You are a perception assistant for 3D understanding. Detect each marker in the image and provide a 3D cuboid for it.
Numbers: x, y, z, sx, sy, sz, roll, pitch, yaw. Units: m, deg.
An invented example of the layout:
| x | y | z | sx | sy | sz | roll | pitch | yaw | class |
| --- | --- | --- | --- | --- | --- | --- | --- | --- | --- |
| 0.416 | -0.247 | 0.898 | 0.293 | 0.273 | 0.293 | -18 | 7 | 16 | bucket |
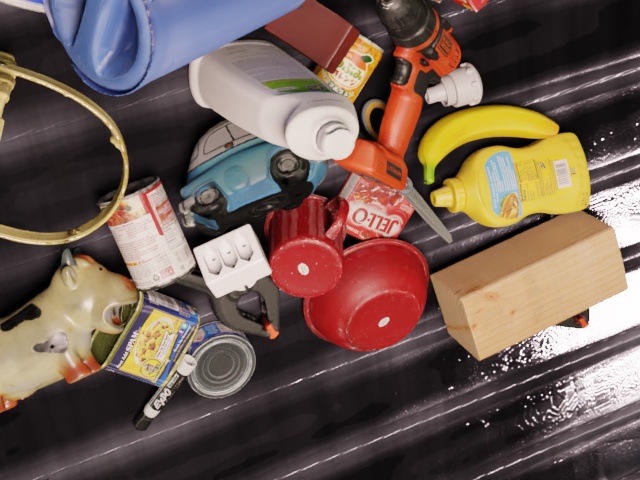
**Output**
| x | y | z | sx | sy | sz | roll | pitch | yaw | class |
| --- | --- | --- | --- | --- | --- | --- | --- | --- | --- |
| -0.177 | 0.175 | 1.205 | 0.020 | 0.020 | 0.121 | 21 | 122 | -31 | marker |

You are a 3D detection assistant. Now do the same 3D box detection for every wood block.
| x | y | z | sx | sy | sz | roll | pitch | yaw | class |
| --- | --- | --- | --- | --- | --- | --- | --- | --- | --- |
| 0.252 | 0.051 | 1.284 | 0.206 | 0.091 | 0.090 | -24 | 114 | -10 | wood block |

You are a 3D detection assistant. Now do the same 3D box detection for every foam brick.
| x | y | z | sx | sy | sz | roll | pitch | yaw | class |
| --- | --- | --- | --- | --- | --- | --- | --- | --- | --- |
| -0.007 | -0.212 | 1.079 | 0.078 | 0.051 | 0.053 | 35 | 98 | 9 | foam brick |

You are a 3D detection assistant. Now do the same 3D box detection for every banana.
| x | y | z | sx | sy | sz | roll | pitch | yaw | class |
| --- | --- | --- | --- | --- | --- | --- | --- | --- | --- |
| 0.184 | -0.122 | 1.229 | 0.197 | 0.037 | 0.069 | -22 | 84 | -23 | banana |

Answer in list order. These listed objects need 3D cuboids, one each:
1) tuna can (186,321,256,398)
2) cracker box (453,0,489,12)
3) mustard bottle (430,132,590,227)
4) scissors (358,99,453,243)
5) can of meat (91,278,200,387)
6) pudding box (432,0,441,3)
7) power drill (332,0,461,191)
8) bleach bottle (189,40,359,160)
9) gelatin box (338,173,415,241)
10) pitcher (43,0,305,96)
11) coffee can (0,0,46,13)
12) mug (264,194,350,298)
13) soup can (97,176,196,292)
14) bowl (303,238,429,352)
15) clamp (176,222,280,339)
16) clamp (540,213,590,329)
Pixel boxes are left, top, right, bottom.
| x | y | z | sx | sy | sz | roll | pitch | yaw | class |
| --- | --- | --- | --- | --- | --- | --- | --- | --- | --- |
| -0.118 | 0.138 | 1.226 | 0.086 | 0.034 | 0.086 | -10 | 117 | -20 | tuna can |
| 0.149 | -0.370 | 1.088 | 0.164 | 0.072 | 0.213 | -43 | 124 | 0 | cracker box |
| 0.222 | -0.066 | 1.264 | 0.191 | 0.058 | 0.096 | -12 | 93 | -16 | mustard bottle |
| 0.096 | -0.083 | 1.208 | 0.201 | 0.016 | 0.096 | 31 | 76 | -29 | scissors |
| -0.190 | 0.104 | 1.164 | 0.083 | 0.057 | 0.102 | 25 | 102 | -34 | can of meat |
| 0.065 | -0.283 | 1.078 | 0.113 | 0.090 | 0.039 | 17 | 104 | -31 | pudding box |
| 0.078 | -0.154 | 1.104 | 0.184 | 0.057 | 0.187 | 23 | 89 | -62 | power drill |
| -0.040 | -0.128 | 1.006 | 0.102 | 0.251 | 0.068 | -11 | 117 | -20 | bleach bottle |
| 0.061 | -0.035 | 1.229 | 0.089 | 0.030 | 0.073 | 26 | 101 | -31 | gelatin box |
| -0.108 | -0.230 | 0.946 | 0.242 | 0.149 | 0.145 | -34 | 142 | -42 | pitcher |
| -0.256 | -0.280 | 0.924 | 0.102 | 0.103 | 0.140 | 12 | 108 | -29 | coffee can |
| -0.008 | 0.001 | 1.162 | 0.093 | 0.081 | 0.117 | 35 | 117 | -22 | mug |
| -0.177 | -0.006 | 1.096 | 0.068 | 0.069 | 0.102 | -25 | 106 | -12 | soup can |
| 0.064 | 0.078 | 1.250 | 0.162 | 0.055 | 0.162 | -12 | 131 | -15 | bowl |
| -0.091 | 0.038 | 1.189 | 0.120 | 0.039 | 0.171 | -42 | 122 | 6 | clamp |
| 0.276 | 0.051 | 1.364 | 0.164 | 0.036 | 0.210 | -38 | 119 | -3 | clamp |
